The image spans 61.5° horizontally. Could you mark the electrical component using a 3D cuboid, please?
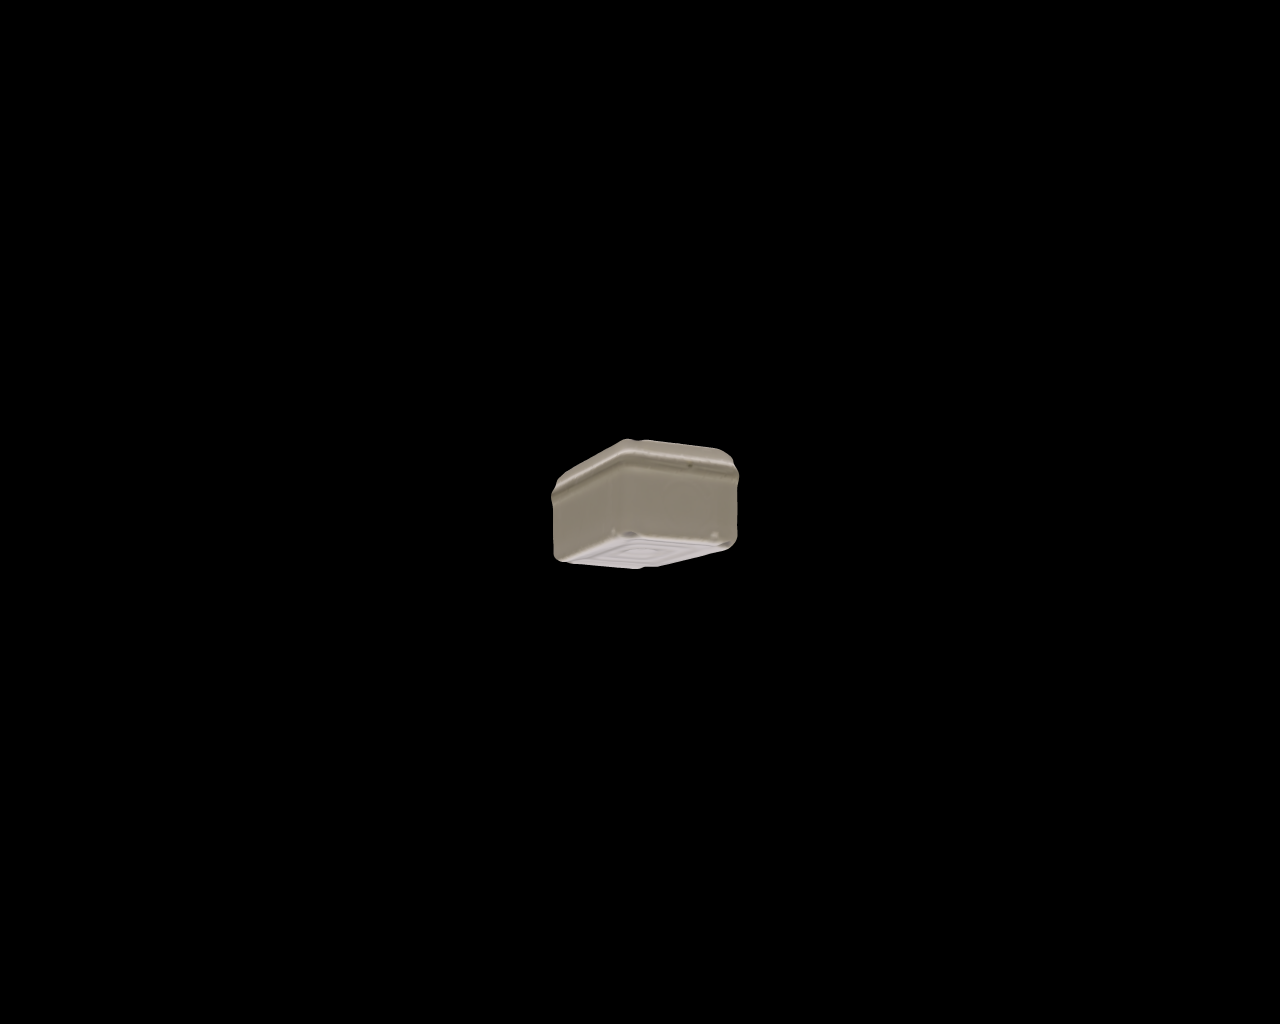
[{"bbox_3d":[0.001,-0.003,0.650,0.078,0.057,0.113,6,-13,-27],"label":"electrical component"}]
